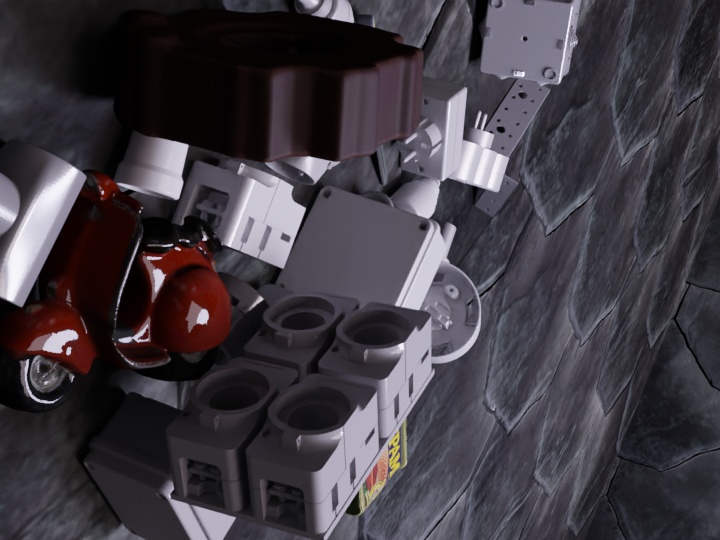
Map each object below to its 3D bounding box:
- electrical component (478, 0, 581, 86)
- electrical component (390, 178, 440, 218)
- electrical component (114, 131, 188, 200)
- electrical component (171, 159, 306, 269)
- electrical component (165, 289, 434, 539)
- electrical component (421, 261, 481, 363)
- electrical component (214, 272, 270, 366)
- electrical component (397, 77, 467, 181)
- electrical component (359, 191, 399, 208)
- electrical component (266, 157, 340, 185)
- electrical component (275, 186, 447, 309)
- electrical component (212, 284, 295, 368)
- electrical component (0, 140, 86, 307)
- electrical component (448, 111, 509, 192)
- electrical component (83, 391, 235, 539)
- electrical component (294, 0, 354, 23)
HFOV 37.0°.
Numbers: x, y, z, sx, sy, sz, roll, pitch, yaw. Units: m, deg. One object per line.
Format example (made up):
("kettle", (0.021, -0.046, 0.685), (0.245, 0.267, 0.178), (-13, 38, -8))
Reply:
("electrical component", (0.169, -0.238, 1.077), (0.048, 0.100, 0.099), (-57, 155, -57))
("electrical component", (0.054, -0.066, 1.030), (0.078, 0.040, 0.040), (-46, 146, -44))
("electrical component", (-0.124, -0.070, 0.653), (0.040, 0.040, 0.046), (22, 82, -66))
("electrical component", (-0.082, -0.041, 0.749), (0.089, 0.050, 0.055), (26, 84, -66))
("electrical component", (-0.033, 0.082, 0.705), (0.186, 0.105, 0.060), (-49, 143, -53))
("electrical component", (0.074, 0.044, 1.089), (0.099, 0.099, 0.064), (-65, 161, -12))
("electrical component", (-0.098, 0.037, 0.770), (0.047, 0.055, 0.055), (-53, 151, -27))
("electrical component", (0.059, -0.123, 0.989), (0.076, 0.047, 0.083), (-42, 143, -47))
("electrical component", (0.018, -0.042, 0.965), (0.045, 0.045, 0.055), (-68, 156, -6))
("electrical component", (-0.032, -0.102, 0.818), (0.077, 0.044, 0.079), (-66, 156, -10))
("electrical component", (0.000, 0.000, 0.882), (0.108, 0.109, 0.056), (-65, 158, -13))
("electrical component", (-0.075, 0.059, 0.825), (0.095, 0.059, 0.053), (-51, 149, -37))
("electrical component", (-0.186, -0.030, 0.545), (0.077, 0.044, 0.079), (-66, 154, -10))
("electrical component", (0.115, -0.126, 1.099), (0.138, 0.052, 0.073), (4, 104, -65))
("electrical component", (-0.133, 0.146, 0.745), (0.057, 0.078, 0.113), (-58, 153, -32))
("electrical component", (-0.030, -0.189, 0.769), (0.061, 0.035, 0.035), (24, 86, -63))
